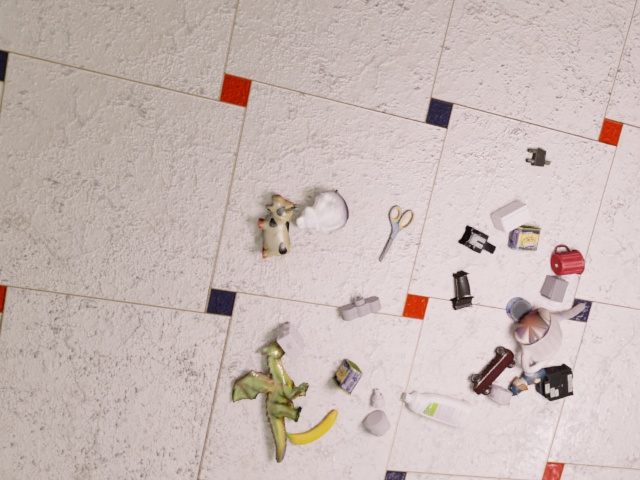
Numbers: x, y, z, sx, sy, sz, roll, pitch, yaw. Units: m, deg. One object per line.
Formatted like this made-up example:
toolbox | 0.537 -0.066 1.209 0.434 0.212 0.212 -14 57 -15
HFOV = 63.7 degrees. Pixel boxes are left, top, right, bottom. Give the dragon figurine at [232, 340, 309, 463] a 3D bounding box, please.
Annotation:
dragon figurine | -0.172 0.524 1.700 0.243 0.122 0.408 20 95 3

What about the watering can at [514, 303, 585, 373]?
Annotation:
watering can | 0.823 0.318 1.855 0.350 0.105 0.221 -50 125 -10

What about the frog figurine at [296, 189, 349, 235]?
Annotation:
frog figurine | 0.005 -0.081 1.615 0.160 0.125 0.134 -16 123 -21
